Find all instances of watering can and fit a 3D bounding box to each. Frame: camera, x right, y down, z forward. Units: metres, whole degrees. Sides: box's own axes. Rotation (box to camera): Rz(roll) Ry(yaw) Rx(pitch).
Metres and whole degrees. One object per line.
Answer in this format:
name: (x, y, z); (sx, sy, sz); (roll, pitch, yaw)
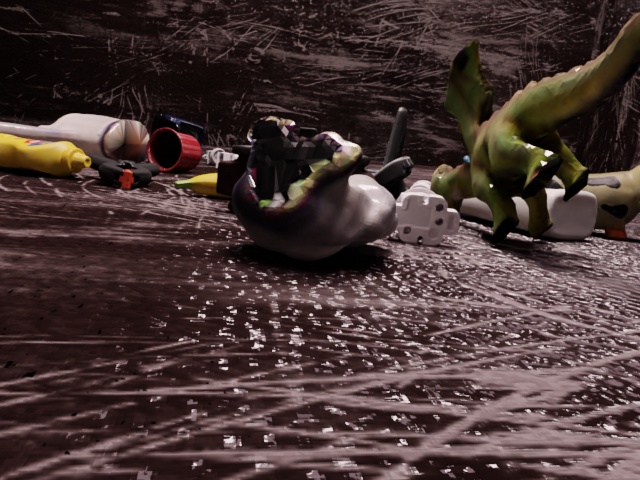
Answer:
watering can: (-0.516, -0.219, 1.105); (0.224, 0.103, 0.350); (9, 11, 14)

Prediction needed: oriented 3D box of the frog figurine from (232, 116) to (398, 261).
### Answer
frog figurine: (0.001, -0.024, 0.472); (0.137, 0.125, 0.156); (1, -29, 27)

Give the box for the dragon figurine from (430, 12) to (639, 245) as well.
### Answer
dragon figurine: (0.213, -0.142, 0.621); (0.123, 0.400, 0.248); (-13, 55, -18)
